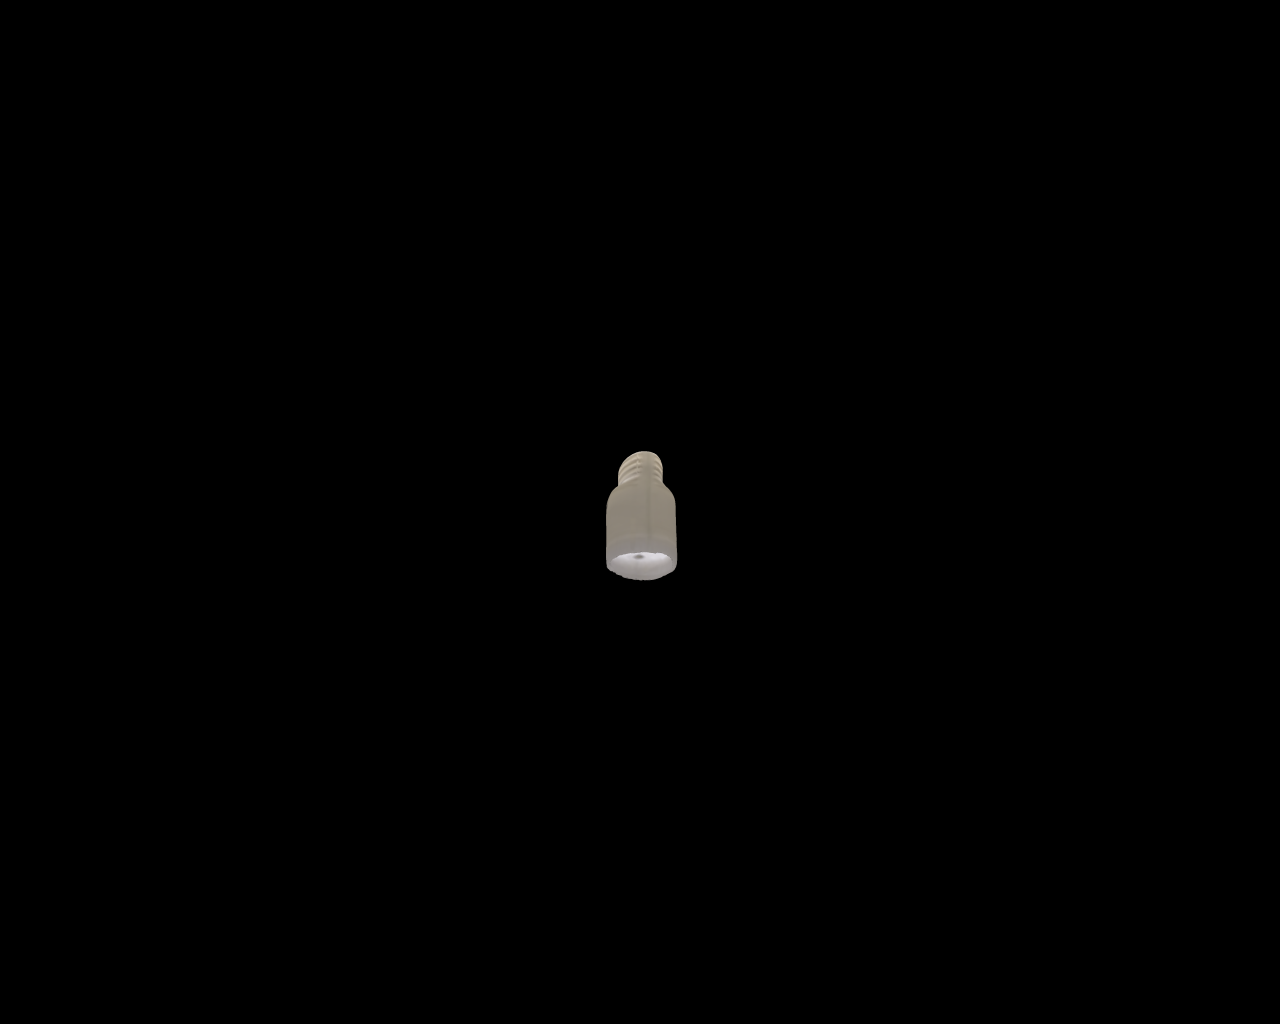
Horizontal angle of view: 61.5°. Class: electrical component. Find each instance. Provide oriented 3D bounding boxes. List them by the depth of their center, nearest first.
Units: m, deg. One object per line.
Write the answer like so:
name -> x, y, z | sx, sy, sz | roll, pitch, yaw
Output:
electrical component -> 0.001, -0.003, 0.650 | 0.043, 0.081, 0.043 | 0, -27, 0
